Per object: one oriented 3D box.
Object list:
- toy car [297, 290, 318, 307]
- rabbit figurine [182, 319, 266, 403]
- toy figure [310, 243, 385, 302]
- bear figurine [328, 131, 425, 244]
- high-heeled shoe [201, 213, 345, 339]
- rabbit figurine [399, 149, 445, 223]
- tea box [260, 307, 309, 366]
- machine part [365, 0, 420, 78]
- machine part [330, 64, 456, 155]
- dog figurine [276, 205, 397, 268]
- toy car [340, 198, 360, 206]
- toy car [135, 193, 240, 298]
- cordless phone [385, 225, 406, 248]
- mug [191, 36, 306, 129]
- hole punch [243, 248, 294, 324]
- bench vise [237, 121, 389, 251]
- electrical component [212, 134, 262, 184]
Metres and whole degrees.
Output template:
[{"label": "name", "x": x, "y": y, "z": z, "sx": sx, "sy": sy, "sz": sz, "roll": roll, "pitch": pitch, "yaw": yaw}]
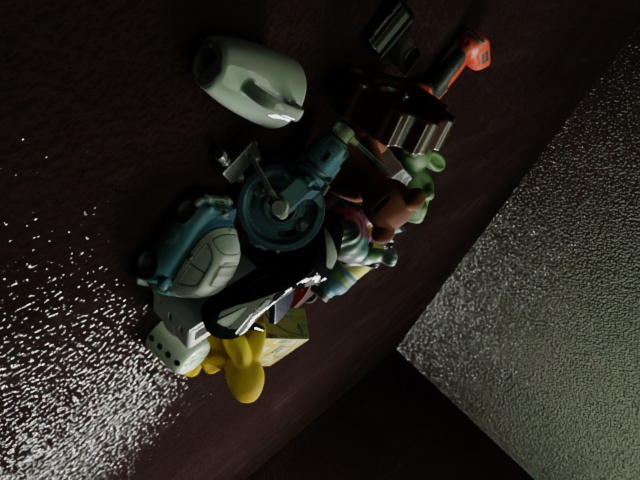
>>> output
[{"label": "toy car", "x": -0.084, "y": 0.146, "z": 1.173, "sx": 0.202, "sy": 0.053, "sz": 0.089, "roll": -42, "pitch": 147, "yaw": -8}, {"label": "rabbit figurine", "x": -0.155, "y": 0.203, "z": 0.958, "sx": 0.122, "sy": 0.173, "sz": 0.162, "roll": -11, "pitch": 144, "yaw": -53}, {"label": "toy figure", "x": 0.059, "y": 0.057, "z": 1.137, "sx": 0.180, "sy": 0.089, "sz": 0.082, "roll": -49, "pitch": -170, "yaw": -4}, {"label": "bear figurine", "x": 0.092, "y": -0.090, "z": 0.867, "sx": 0.132, "sy": 0.196, "sz": 0.120, "roll": 0, "pitch": 131, "yaw": -57}, {"label": "high-heeled shoe", "x": -0.066, "y": 0.039, "z": 0.769, "sx": 0.248, "sy": 0.086, "sz": 0.145, "roll": -56, "pitch": 145, "yaw": -5}, {"label": "rabbit figurine", "x": 0.207, "y": -0.144, "z": 1.149, "sx": 0.159, "sy": 0.121, "sz": 0.170, "roll": -35, "pitch": 142, "yaw": -42}, {"label": "tea box", "x": -0.106, "y": 0.190, "z": 1.046, "sx": 0.098, "sy": 0.068, "sz": 0.169, "roll": 9, "pitch": 148, "yaw": -33}, {"label": "machine part", "x": 0.112, "y": -0.289, "z": 0.781, "sx": 0.084, "sy": 0.039, "sz": 0.138, "roll": -55, "pitch": 158, "yaw": 8}, {"label": "machine part", "x": 0.107, "y": -0.189, "z": 0.770, "sx": 0.179, "sy": 0.179, "sz": 0.056, "roll": -22, "pitch": 146, "yaw": -50}, {"label": "dog figurine", "x": 0.017, "y": -0.010, "z": 0.950, "sx": 0.219, "sy": 0.108, "sz": 0.192, "roll": 5, "pitch": 175, "yaw": -24}, {"label": "toy car", "x": 0.078, "y": -0.084, "z": 1.075, "sx": 0.073, "sy": 0.056, "sz": 0.201, "roll": -51, "pitch": 163, "yaw": -10}, {"label": "toy car", "x": -0.158, "y": 0.021, "z": 0.712, "sx": 0.161, "sy": 0.103, "sz": 0.109, "roll": -51, "pitch": 161, "yaw": 14}, {"label": "cordless phone", "x": 0.113, "y": 0.019, "z": 1.241, "sx": 0.184, "sy": 0.089, "sz": 0.146, "roll": -60, "pitch": 161, "yaw": -1}, {"label": "mug", "x": -0.072, "y": -0.159, "z": 0.555, "sx": 0.107, "sy": 0.110, "sz": 0.080, "roll": 7, "pitch": 128, "yaw": -50}, {"label": "hole punch", "x": -0.081, "y": 0.070, "z": 0.936, "sx": 0.116, "sy": 0.092, "sz": 0.142, "roll": -30, "pitch": 127, "yaw": -42}, {"label": "bench vise", "x": -0.027, "y": -0.069, "z": 0.722, "sx": 0.223, "sy": 0.129, "sz": 0.240, "roll": -38, "pitch": -175, "yaw": 6}, {"label": "electrical component", "x": -0.105, "y": -0.106, "z": 0.693, "sx": 0.063, "sy": 0.021, "sz": 0.094, "roll": -47, "pitch": 164, "yaw": -3}]
